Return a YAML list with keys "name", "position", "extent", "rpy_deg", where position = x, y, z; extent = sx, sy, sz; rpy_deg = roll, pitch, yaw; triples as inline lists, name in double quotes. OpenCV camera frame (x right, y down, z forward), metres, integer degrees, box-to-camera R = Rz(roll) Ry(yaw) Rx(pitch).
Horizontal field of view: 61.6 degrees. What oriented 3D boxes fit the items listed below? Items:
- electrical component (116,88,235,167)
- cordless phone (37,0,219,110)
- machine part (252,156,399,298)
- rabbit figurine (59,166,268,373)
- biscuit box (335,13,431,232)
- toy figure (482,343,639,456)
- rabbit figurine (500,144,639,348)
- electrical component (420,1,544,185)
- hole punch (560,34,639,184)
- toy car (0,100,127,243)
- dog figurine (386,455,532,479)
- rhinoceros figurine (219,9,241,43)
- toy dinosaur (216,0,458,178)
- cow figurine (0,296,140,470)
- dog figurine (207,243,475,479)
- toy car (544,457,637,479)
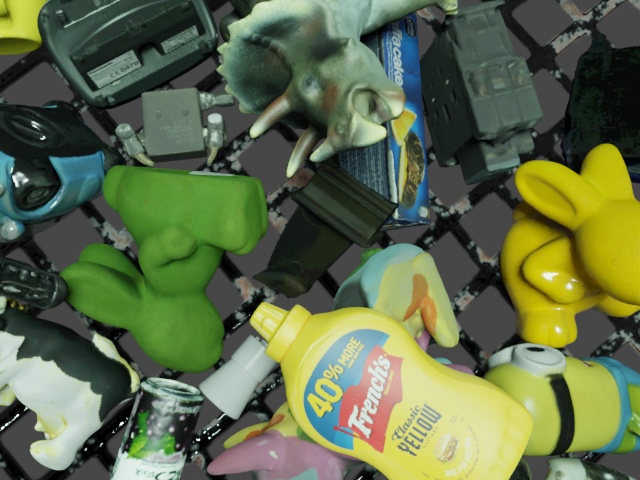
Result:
- name: "electrical component"
  position: [-0.129, -0.101, 0.486]
  extent: [0.102, 0.045, 0.078]
  rpy_deg: [-1, 85, -5]
- name: "cordless phone"
  position: [-0.192, -0.226, 0.490]
  extent: [0.147, 0.088, 0.184]
  rpy_deg: [-30, 75, -7]
- name: "machine part"
  position: [-0.001, -0.001, 0.447]
  extent: [0.084, 0.139, 0.039]
  rpy_deg: [33, 37, -11]
- name: "rabbit figurine"
  position: [-0.122, 0.029, 0.438]
  extent: [0.159, 0.121, 0.170]
  rpy_deg: [3, 98, -11]
- name: "biscuit box"
  position: [0.053, -0.110, 0.483]
  extent: [0.059, 0.063, 0.202]
  rpy_deg: [4, 81, -47]
- name: "toy figure"
  position: [0.217, 0.139, 0.450]
  extent: [0.180, 0.082, 0.089]
  rpy_deg: [17, 50, -20]
- name: "rabbit figurine"
  position: [0.227, 0.005, 0.438]
  extent: [0.122, 0.173, 0.162]
  rpy_deg: [-12, 89, -2]
- name: "electrical component"
  position: [0.136, -0.120, 0.474]
  extent: [0.058, 0.115, 0.134]
  rpy_deg: [-14, 83, -4]
- name: "hole punch"
  position: [0.295, -0.115, 0.510]
  extent: [0.116, 0.092, 0.142]
  rpy_deg: [9, 85, 25]
- name: "toy car"
  position: [-0.243, -0.052, 0.433]
  extent: [0.109, 0.161, 0.103]
  rpy_deg: [42, 111, 5]
- name: "dog figurine"
  position: [0.089, 0.226, 0.406]
  extent: [0.190, 0.172, 0.121]
  rpy_deg: [-37, 98, -1]
- name: "rhinoceros figurine"
  position: [-0.023, -0.253, 0.503]
  extent: [0.190, 0.073, 0.112]
  rpy_deg: [-44, 95, -8]
- name: "toy dinosaur"
  position: [-0.031, -0.232, 0.407]
  extent: [0.192, 0.131, 0.405]
  rpy_deg: [-29, 78, 12]
- name: "cow figurine"
  position: [-0.237, 0.096, 0.443]
  extent: [0.167, 0.068, 0.098]
  rpy_deg: [43, 77, -2]
- name: "dog figurine"
  position: [0.011, 0.119, 0.442]
  extent: [0.219, 0.108, 0.191]
  rpy_deg: [-19, 86, -4]
- name: "toy car"
  position: [0.291, 0.251, 0.473]
  extent: [0.202, 0.056, 0.073]
  rpy_deg: [19, 76, -3]
